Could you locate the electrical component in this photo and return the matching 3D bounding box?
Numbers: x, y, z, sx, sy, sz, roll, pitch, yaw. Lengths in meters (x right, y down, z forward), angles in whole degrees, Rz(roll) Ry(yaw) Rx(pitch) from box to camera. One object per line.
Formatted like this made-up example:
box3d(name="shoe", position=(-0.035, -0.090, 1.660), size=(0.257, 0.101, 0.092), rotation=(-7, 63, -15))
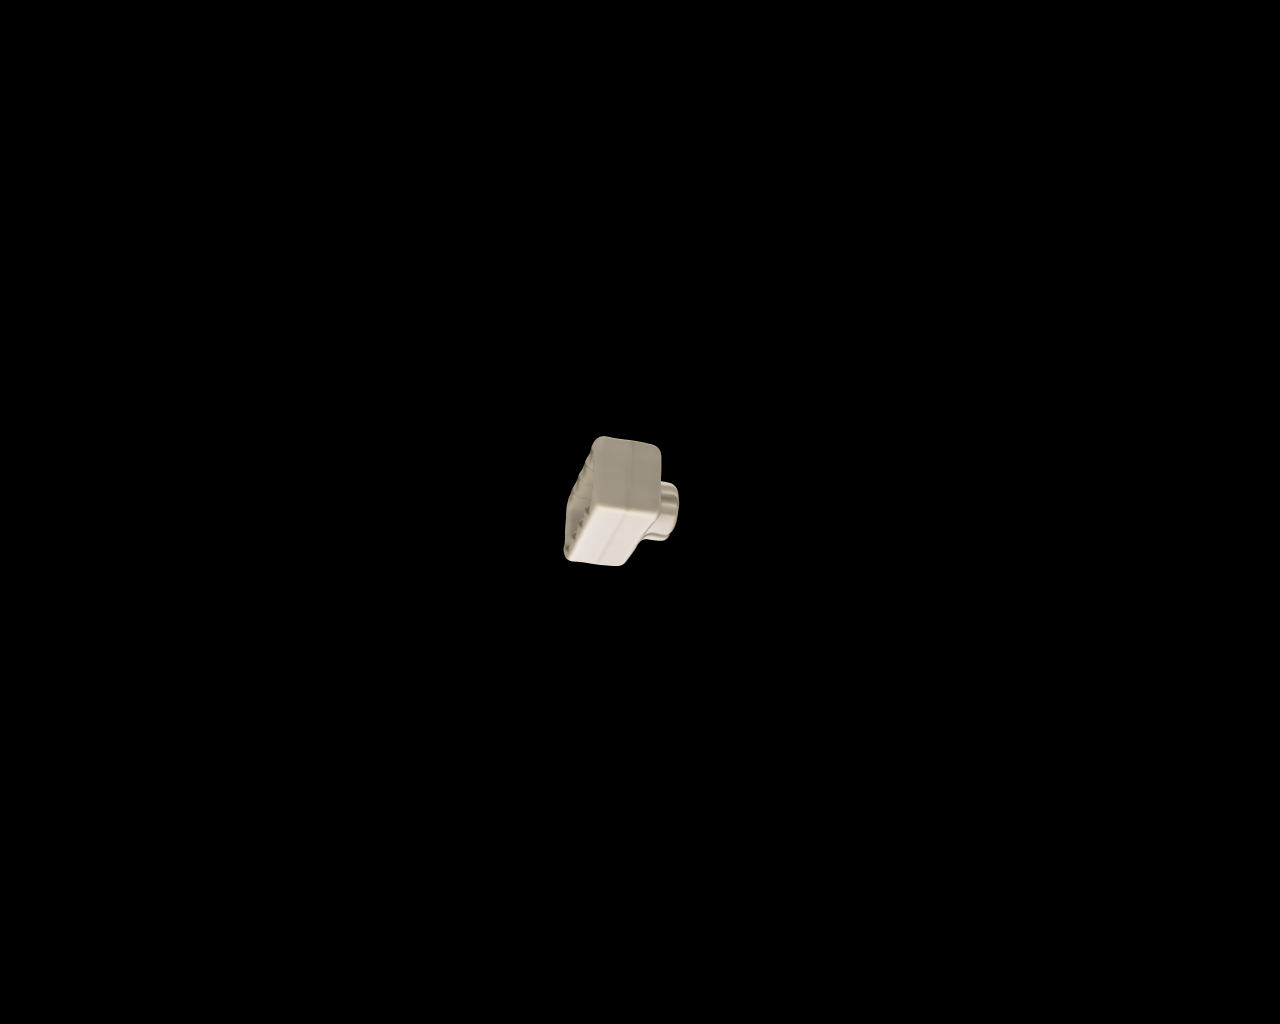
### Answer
box3d(name="electrical component", position=(0.001, -0.003, 0.650), size=(0.076, 0.047, 0.083), rotation=(7, -27, -14))
